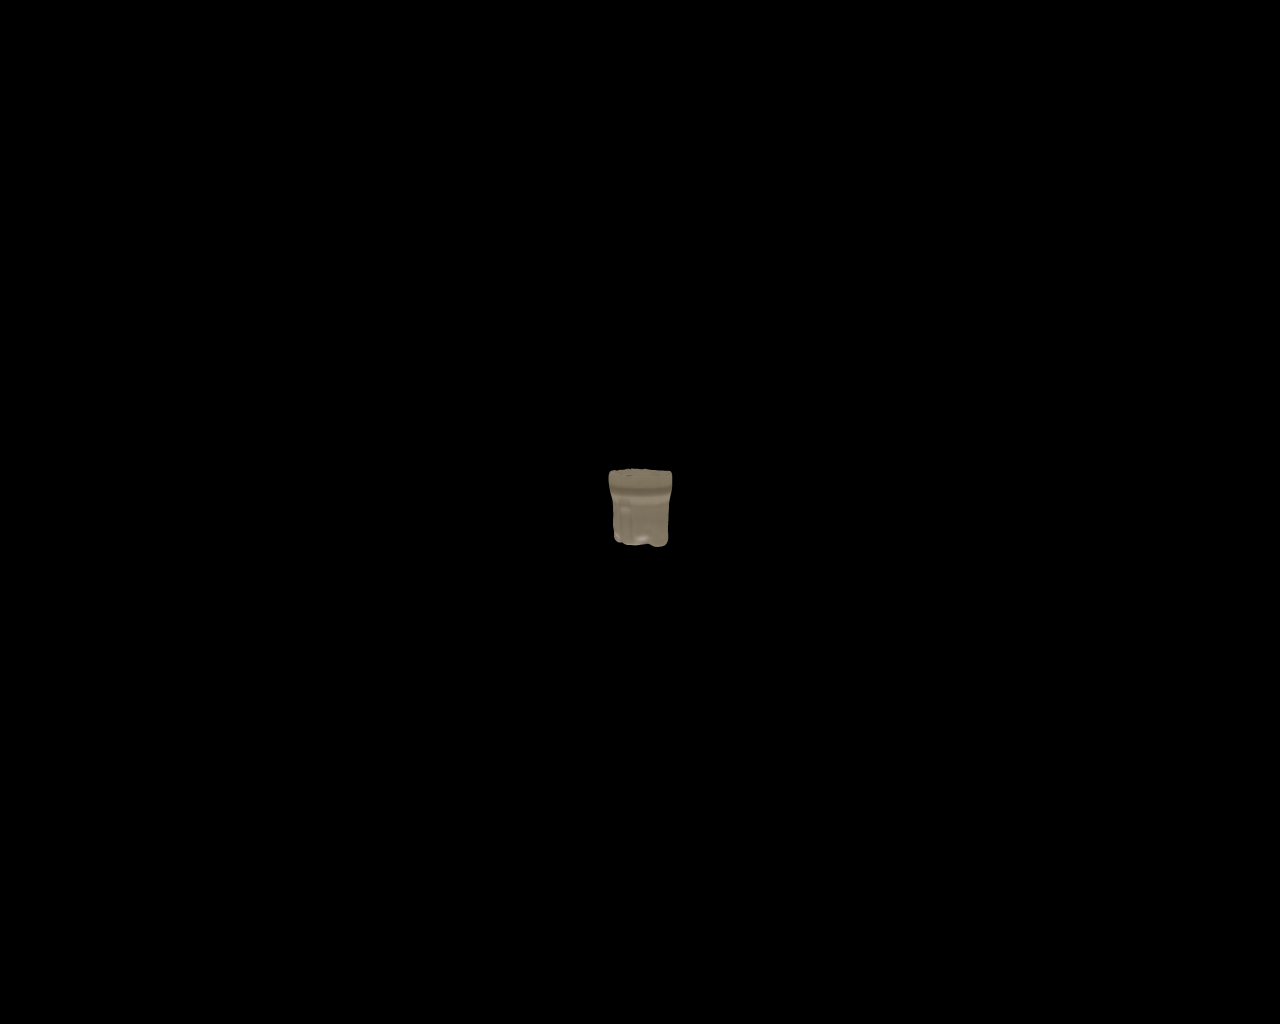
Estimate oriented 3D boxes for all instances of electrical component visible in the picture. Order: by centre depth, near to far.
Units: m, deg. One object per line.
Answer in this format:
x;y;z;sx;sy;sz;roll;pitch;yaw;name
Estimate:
0.001;-0.003;0.650;0.040;0.046;0.040;0;9;0;electrical component
